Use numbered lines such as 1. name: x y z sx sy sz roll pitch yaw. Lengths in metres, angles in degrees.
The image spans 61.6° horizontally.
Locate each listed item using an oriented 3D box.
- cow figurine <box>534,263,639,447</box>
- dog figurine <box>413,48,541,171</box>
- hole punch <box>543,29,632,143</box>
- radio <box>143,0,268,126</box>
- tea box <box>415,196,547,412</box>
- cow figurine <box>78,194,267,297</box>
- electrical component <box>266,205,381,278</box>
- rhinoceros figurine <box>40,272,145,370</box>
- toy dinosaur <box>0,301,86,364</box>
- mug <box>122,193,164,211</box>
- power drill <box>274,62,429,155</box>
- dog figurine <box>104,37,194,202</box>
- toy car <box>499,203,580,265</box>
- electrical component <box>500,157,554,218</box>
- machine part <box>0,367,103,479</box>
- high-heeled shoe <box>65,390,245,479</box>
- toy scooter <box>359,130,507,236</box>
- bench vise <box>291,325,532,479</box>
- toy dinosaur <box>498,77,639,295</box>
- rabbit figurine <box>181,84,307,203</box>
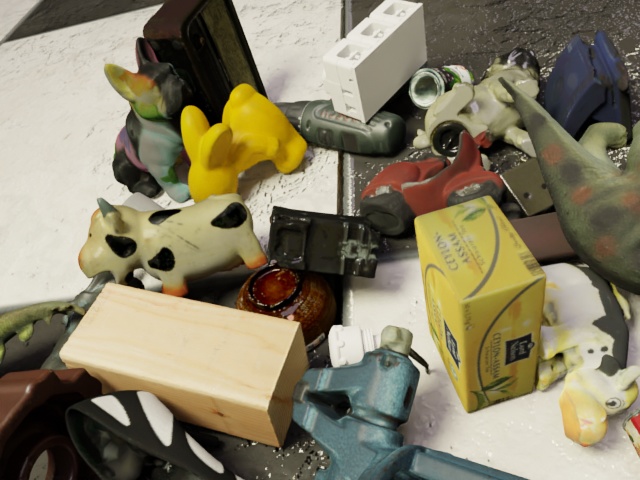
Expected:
1. cow figurine: 0.232 0.093 0.467 0.098 0.068 0.167 -7 47 4
2. dog figurine: 0.217 -0.184 0.730 0.172 0.121 0.191 -1 33 14
3. hole punch: 0.328 -0.182 0.669 0.092 0.115 0.142 -9 44 22
4. radio: -0.164 -0.255 0.819 0.073 0.229 0.131 9 52 27
5. tea box: 0.133 0.059 0.457 0.068 0.169 0.098 -17 43 0
6. cow figurine: -0.170 -0.001 0.603 0.195 0.127 0.085 -18 7 -16
7. electrical component: -0.001 -0.002 0.594 0.115 0.058 0.134 9 7 -8
8. rhinoceros figurine: -0.259 0.101 0.626 0.112 0.073 0.190 -11 46 24
9. toy dinosaur: -0.465 0.174 0.589 0.471 0.105 0.199 -38 53 0
10. mug: -0.204 0.002 0.687 0.107 0.109 0.081 31 84 0
11. power drill: 0.053 -0.219 0.818 0.232 0.085 0.207 26 56 34
12. dog figurine: -0.253 -0.173 0.779 0.192 0.218 0.108 10 48 26
13. toy car: 0.266 -0.005 0.557 0.202 0.053 0.089 -13 64 8
14. electrical component: 0.241 -0.061 0.629 0.102 0.045 0.078 -32 74 -9
15. machine part: -0.238 0.197 0.451 0.056 0.179 0.179 -5 46 19
16. high-heeled shoe: -0.115 0.212 0.405 0.086 0.145 0.249 -56 36 12
17. toy scooter: 0.136 -0.072 0.624 0.184 0.075 0.135 -3 47 45
18. bench vise: 0.077 0.175 0.386 0.241 0.128 0.223 1 53 43
19. toy dinosaur: 0.302 -0.010 0.463 0.405 0.131 0.192 28 71 31
20. rabbit figurine: -0.120 -0.117 0.747 0.122 0.162 0.173 32 82 27
